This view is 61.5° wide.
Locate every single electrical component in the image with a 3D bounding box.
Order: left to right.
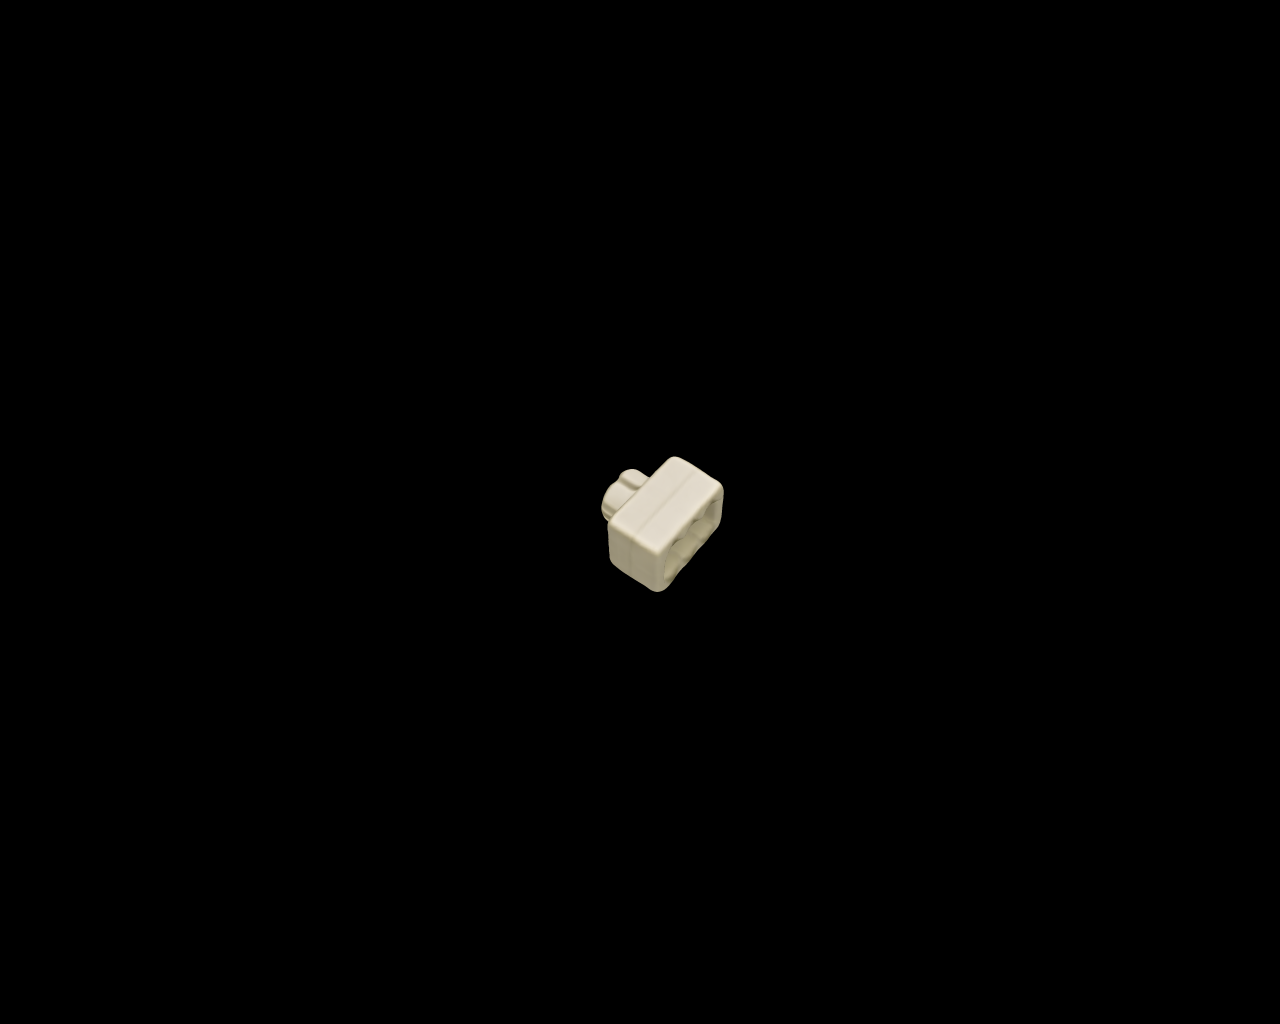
[{"bbox_3d":[0.001,-0.003,0.650,0.077,0.066,0.047,33,-28,20],"label":"electrical component"}]
